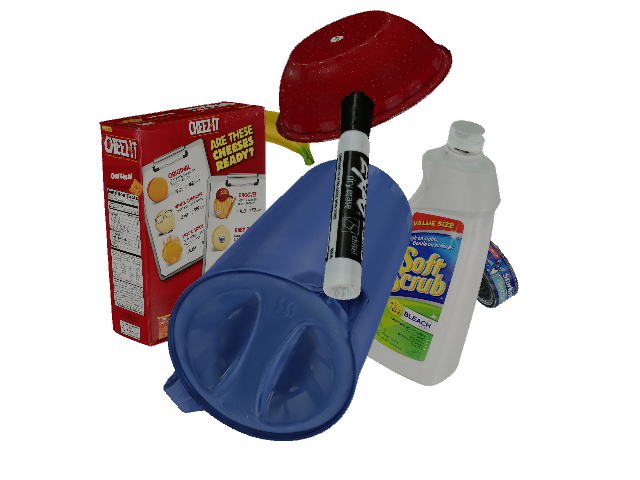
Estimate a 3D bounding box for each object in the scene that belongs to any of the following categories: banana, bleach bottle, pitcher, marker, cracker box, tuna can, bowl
[{"bbox_3d":[-0.095,-0.133,1.299,0.198,0.037,0.069,7,40,15],"label":"banana"},{"bbox_3d":[0.102,0.007,0.973,0.103,0.251,0.067,28,35,28],"label":"bleach bottle"},{"bbox_3d":[-0.016,0.034,0.805,0.149,0.145,0.242,11,28,13],"label":"pitcher"},{"bbox_3d":[0.016,-0.027,0.562,0.020,0.121,0.020,4,-28,2],"label":"marker"},{"bbox_3d":[-0.132,-0.022,1.061,0.072,0.214,0.163,13,21,40],"label":"cracker box"},{"bbox_3d":[0.195,0.037,1.273,0.033,0.086,0.086,-32,8,-13],"label":"tuna can"},{"bbox_3d":[0.026,-0.148,0.899,0.162,0.055,0.162,-21,28,11],"label":"bowl"}]
